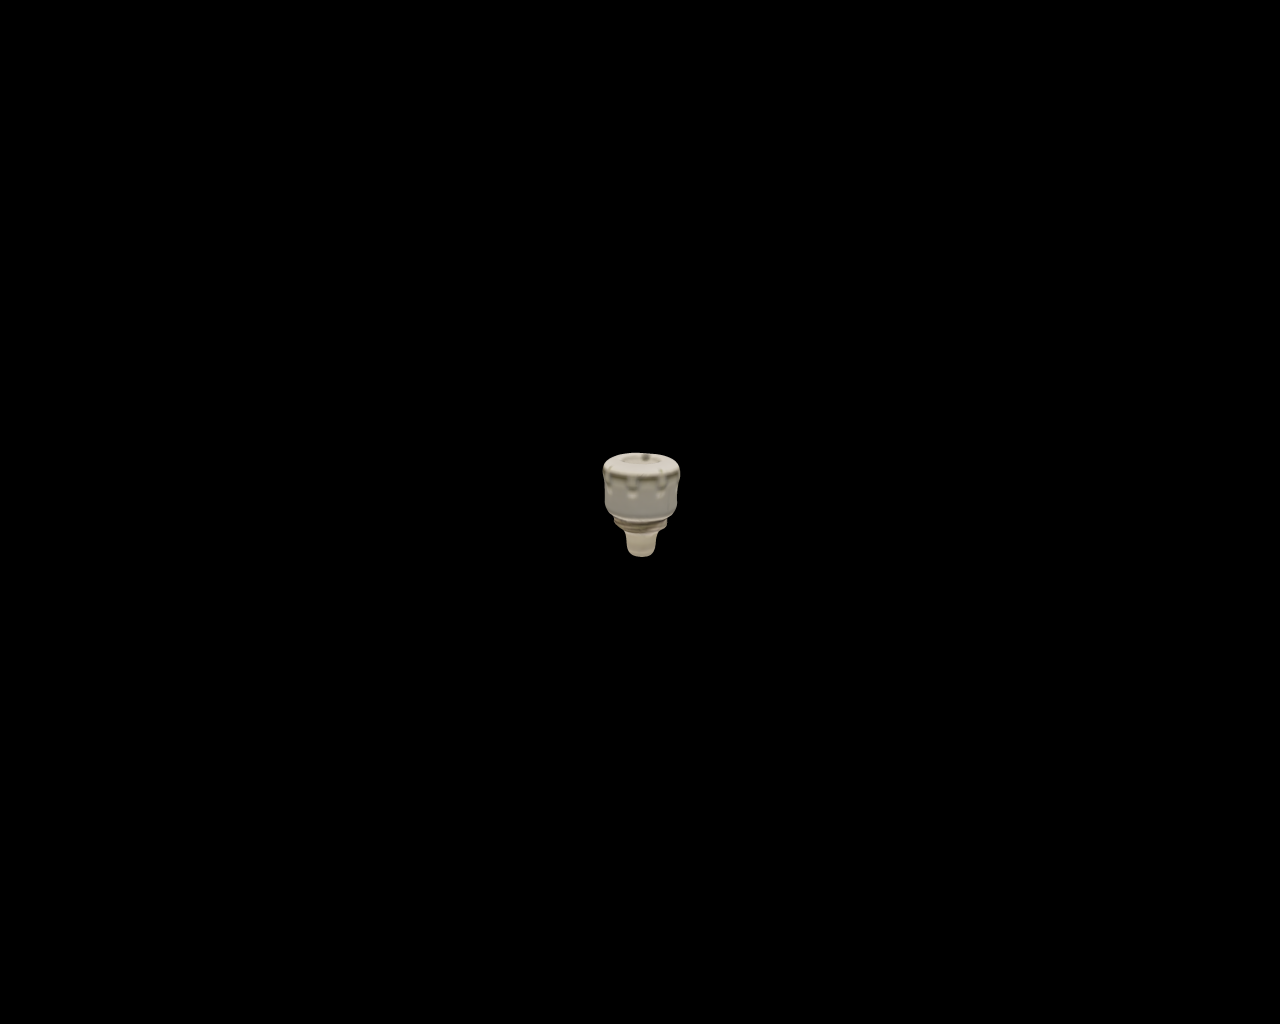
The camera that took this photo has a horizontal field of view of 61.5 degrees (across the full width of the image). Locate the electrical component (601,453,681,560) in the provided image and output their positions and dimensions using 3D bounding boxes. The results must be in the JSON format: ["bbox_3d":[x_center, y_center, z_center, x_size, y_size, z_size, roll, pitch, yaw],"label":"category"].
[{"bbox_3d":[0.001,-0.003,0.650,0.048,0.062,0.048,0,16,0],"label":"electrical component"}]
